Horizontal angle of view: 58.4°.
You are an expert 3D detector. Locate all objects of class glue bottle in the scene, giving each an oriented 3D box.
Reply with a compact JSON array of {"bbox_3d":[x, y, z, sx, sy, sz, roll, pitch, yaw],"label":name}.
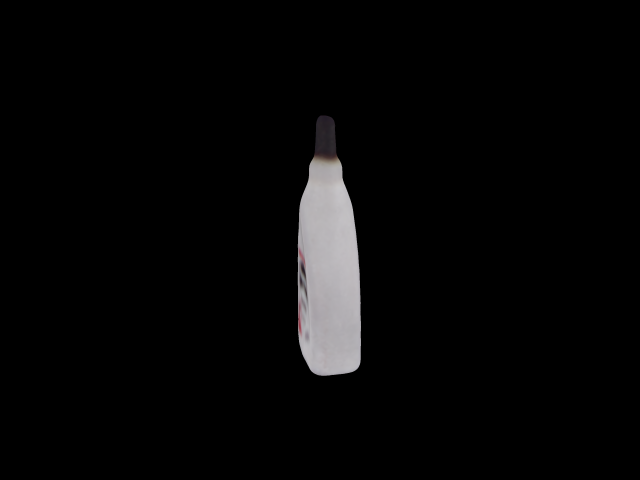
[{"bbox_3d":[0.004,0.001,0.400,0.037,0.173,0.078,-4,15,-13],"label":"glue bottle"}]
